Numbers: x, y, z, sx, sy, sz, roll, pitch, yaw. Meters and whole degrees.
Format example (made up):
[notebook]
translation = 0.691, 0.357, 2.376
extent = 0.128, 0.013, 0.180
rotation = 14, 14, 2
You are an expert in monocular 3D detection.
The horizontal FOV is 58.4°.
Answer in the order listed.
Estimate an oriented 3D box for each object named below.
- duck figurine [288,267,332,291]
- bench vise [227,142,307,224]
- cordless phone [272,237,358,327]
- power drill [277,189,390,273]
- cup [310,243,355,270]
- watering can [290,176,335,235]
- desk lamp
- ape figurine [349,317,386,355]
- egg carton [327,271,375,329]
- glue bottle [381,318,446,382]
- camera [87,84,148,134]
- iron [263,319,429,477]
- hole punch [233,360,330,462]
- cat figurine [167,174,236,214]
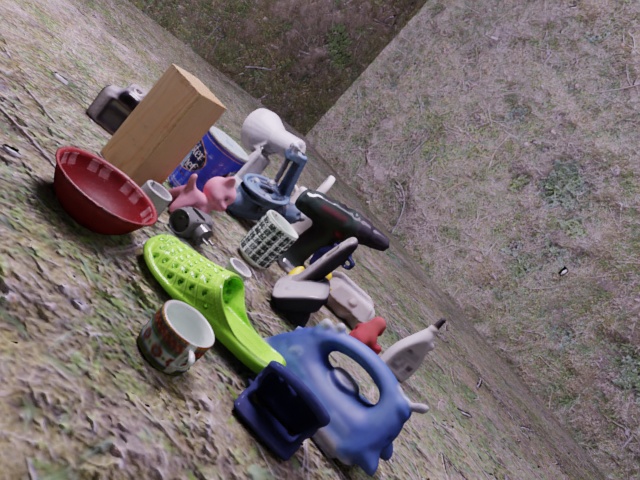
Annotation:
[duck figurine]
translation = -0.015, 0.087, 1.216
extent = 0.078, 0.086, 0.104
rotation = 29, 19, -52
[bench vise]
translation = -0.095, -0.122, 1.347
extent = 0.121, 0.219, 0.208
rotation = 50, 13, 26
[cordless phone]
translation = -0.001, 0.066, 1.095
extent = 0.094, 0.185, 0.147
rotation = 42, 12, -9
[power drill]
translation = 0.012, 0.005, 1.293
extent = 0.230, 0.208, 0.075
rotation = 42, 12, -12
[cup]
translation = 0.029, 0.051, 1.469
extent = 0.117, 0.095, 0.092
rotation = 49, 13, 25
[watering can]
translation = -0.021, -0.094, 1.560
extent = 0.173, 0.194, 0.100
rotation = 38, 13, -26
[desk lamp]
translation = -0.147, -0.218, 1.520
extent = 0.202, 0.213, 0.118
rotation = 50, 13, 28
[ape figurine]
translation = 0.104, 0.201, 1.209
extent = 0.076, 0.092, 0.077
rotation = 33, 16, -43
[egg carton]
translation = 0.063, 0.140, 1.336
extent = 0.150, 0.069, 0.107
rotation = 42, 12, -9
[glue bottle]
translation = 0.215, 0.234, 1.266
extent = 0.078, 0.173, 0.037
rotation = 41, 12, -16
[camera]
translation = -0.378, -0.262, 1.176
extent = 0.143, 0.100, 0.136
rotation = 40, 12, -19
[iron]
translation = 0.031, 0.202, 0.838
extent = 0.258, 0.141, 0.119
rotation = 48, 12, 18
[hole punch]
translation = -0.040, 0.201, 0.726
extent = 0.108, 0.091, 0.101
rotation = 45, 12, 6
[cat figurine]
translation = -0.212, -0.087, 1.083
extent = 0.067, 0.117, 0.128
rotation = 51, 14, 33
